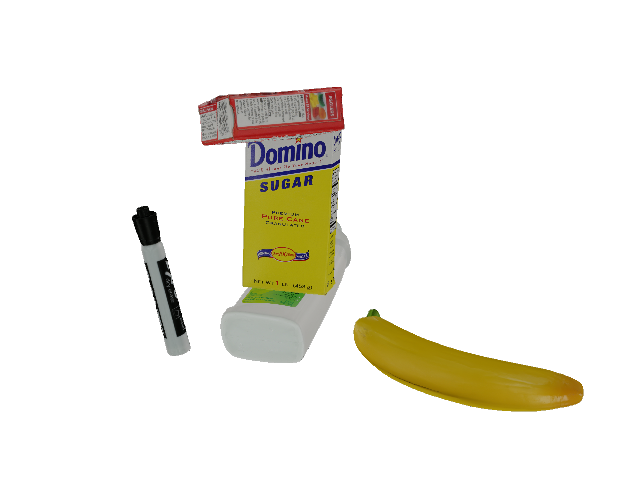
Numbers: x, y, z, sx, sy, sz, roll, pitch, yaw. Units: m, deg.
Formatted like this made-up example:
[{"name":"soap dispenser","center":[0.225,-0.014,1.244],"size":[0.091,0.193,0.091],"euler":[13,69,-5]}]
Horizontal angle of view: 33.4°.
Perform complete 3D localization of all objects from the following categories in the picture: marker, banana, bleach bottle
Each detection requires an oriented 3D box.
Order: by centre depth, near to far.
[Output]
[{"name":"banana","center":[0.092,0.088,0.787],"size":[0.198,0.037,0.069],"euler":[20,37,38]},{"name":"marker","center":[-0.123,0.031,0.827],"size":[0.020,0.121,0.020],"euler":[-11,18,3]},{"name":"bleach bottle","center":[-0.029,0.047,1.281],"size":[0.103,0.068,0.250],"euler":[5,32,16]}]

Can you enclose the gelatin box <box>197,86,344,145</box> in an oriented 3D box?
[{"name":"gelatin box","center":[-0.034,-0.080,0.686],"size":[0.073,0.030,0.089],"euler":[-7,5,-18]}]

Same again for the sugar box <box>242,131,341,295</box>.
[{"name":"sugar box","center":[-0.030,-0.037,1.085],"size":[0.093,0.176,0.048],"euler":[5,16,13]}]
